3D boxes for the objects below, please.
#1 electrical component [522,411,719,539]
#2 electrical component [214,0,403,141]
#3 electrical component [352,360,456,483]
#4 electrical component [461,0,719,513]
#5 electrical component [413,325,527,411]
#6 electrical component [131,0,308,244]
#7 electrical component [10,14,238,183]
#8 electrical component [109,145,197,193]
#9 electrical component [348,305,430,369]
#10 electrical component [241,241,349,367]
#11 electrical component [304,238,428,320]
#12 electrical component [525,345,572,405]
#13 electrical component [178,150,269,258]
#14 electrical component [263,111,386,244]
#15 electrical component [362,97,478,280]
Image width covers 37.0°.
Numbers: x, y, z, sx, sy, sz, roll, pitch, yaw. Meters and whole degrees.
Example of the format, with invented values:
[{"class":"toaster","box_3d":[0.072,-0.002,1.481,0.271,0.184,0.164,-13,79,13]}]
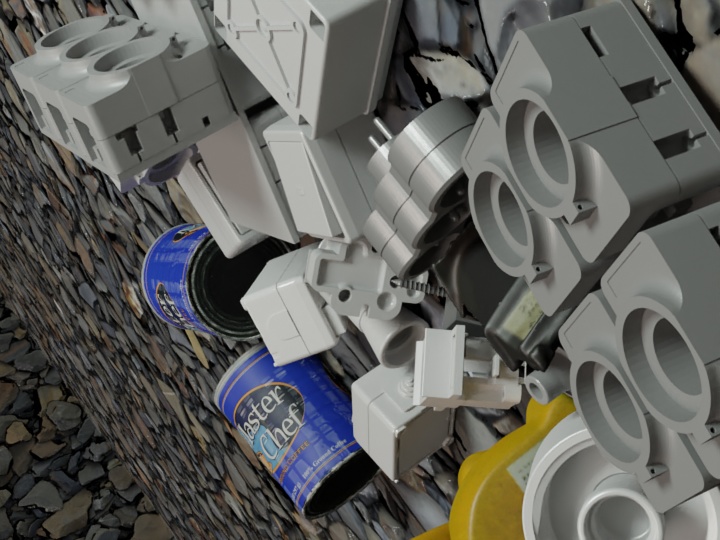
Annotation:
[{"class":"electrical component","box_3d":[0.134,0.123,0.541,0.108,0.108,0.060,54,-163,9]},{"class":"electrical component","box_3d":[-0.034,-0.150,0.619,0.108,0.056,0.108,50,157,19]},{"class":"electrical component","box_3d":[0.031,0.102,0.810,0.061,0.062,0.096,45,155,30]},{"class":"electrical component","box_3d":[0.113,-0.003,0.447,0.186,0.060,0.105,63,161,20]},{"class":"electrical component","box_3d":[0.068,0.063,0.665,0.081,0.064,0.042,109,167,-76]},{"class":"electrical component","box_3d":[-0.080,-0.121,0.750,0.105,0.060,0.186,20,137,57]},{"class":"electrical component","box_3d":[-0.162,-0.122,0.715,0.150,0.089,0.061,29,145,51]},{"class":"electrical component","box_3d":[-0.173,-0.134,0.890,0.061,0.089,0.150,52,158,13]},{"class":"electrical component","box_3d":[0.015,0.035,0.784,0.065,0.044,0.044,47,156,38]},{"class":"electrical component","box_3d":[-0.041,0.021,0.835,0.061,0.061,0.096,64,-161,-16]},{"class":"electrical component","box_3d":[0.000,0.000,0.734,0.057,0.078,0.058,-140,59,-72]},{"class":"electrical component","box_3d":[0.114,0.046,0.560,0.043,0.062,0.043,46,156,28]},{"class":"electrical component","box_3d":[-0.100,-0.068,0.861,0.096,0.062,0.061,57,158,1]},{"class":"electrical component","box_3d":[-0.020,-0.070,0.690,0.062,0.061,0.096,13,131,60]},{"class":"electrical component","box_3d":[0.029,-0.055,0.618,0.073,0.052,0.138,52,157,15]}]
